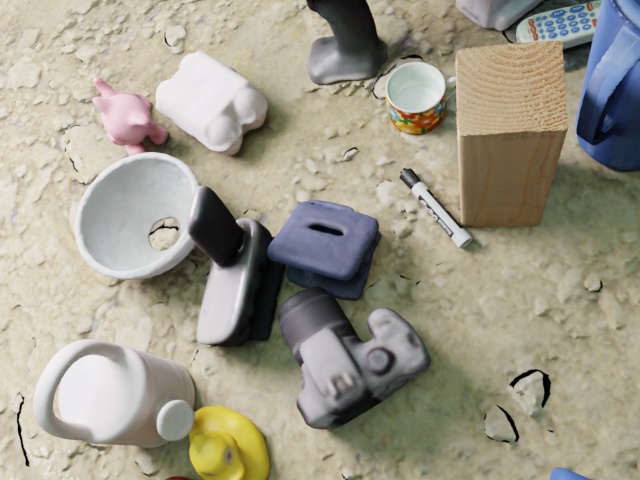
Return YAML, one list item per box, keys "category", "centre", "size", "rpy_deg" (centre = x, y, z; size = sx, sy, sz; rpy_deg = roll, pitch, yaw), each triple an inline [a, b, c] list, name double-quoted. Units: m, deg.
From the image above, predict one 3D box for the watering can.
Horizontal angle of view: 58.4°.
- category: "watering can"
  centre: [-0.206, 0.156, 0.583]
  size: [0.172, 0.194, 0.101]
  rpy_deg: [-7, 68, 11]

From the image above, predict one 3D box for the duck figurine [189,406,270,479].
- category: "duck figurine"
  centre: [-0.106, 0.218, 0.595]
  size: [0.077, 0.086, 0.104]
  rpy_deg: [-44, 66, -5]

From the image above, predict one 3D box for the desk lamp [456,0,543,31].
- category: "desk lamp"
  centre: [0.197, -0.353, 0.666]
  size: [0.203, 0.214, 0.117]
  rpy_deg: [-37, 65, -2]

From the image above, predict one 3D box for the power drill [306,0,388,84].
- category: "power drill"
  centre: [0.005, -0.282, 0.689]
  size: [0.229, 0.209, 0.075]
  rpy_deg: [-6, 68, 12]

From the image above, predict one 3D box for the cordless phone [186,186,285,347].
- category: "cordless phone"
  centre: [-0.111, 0.032, 0.612]
  size: [0.094, 0.185, 0.147]
  rpy_deg: [2, 70, 15]

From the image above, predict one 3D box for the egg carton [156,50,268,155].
- category: "egg carton"
  centre: [-0.144, -0.183, 0.765]
  size: [0.150, 0.069, 0.107]
  rpy_deg: [36, 81, 23]

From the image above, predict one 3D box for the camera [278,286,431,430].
- category: "camera"
  centre: [0.023, 0.107, 0.596]
  size: [0.143, 0.101, 0.136]
  rpy_deg: [-33, 65, 0]

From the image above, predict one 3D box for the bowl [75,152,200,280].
- category: "bowl"
  centre: [-0.213, -0.021, 0.718]
  size: [0.167, 0.075, 0.167]
  rpy_deg: [-5, 69, 12]

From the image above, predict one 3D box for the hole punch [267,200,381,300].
- category: "hole punch"
  centre: [0.006, 0.002, 0.646]
  size: [0.108, 0.091, 0.101]
  rpy_deg: [14, 74, 19]

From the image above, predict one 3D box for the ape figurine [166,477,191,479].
- category: "ape figurine"
  centre: [-0.149, 0.278, 0.579]
  size: [0.078, 0.092, 0.076]
  rpy_deg: [-31, 65, 1]

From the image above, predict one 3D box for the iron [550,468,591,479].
- category: "iron"
  centre: [0.290, 0.288, 0.439]
  size: [0.257, 0.142, 0.119]
  rpy_deg: [27, 78, 22]

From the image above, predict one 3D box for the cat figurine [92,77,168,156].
- category: "cat figurine"
  centre: [-0.262, -0.168, 0.762]
  size: [0.067, 0.118, 0.127]
  rpy_deg: [-37, 65, -2]
